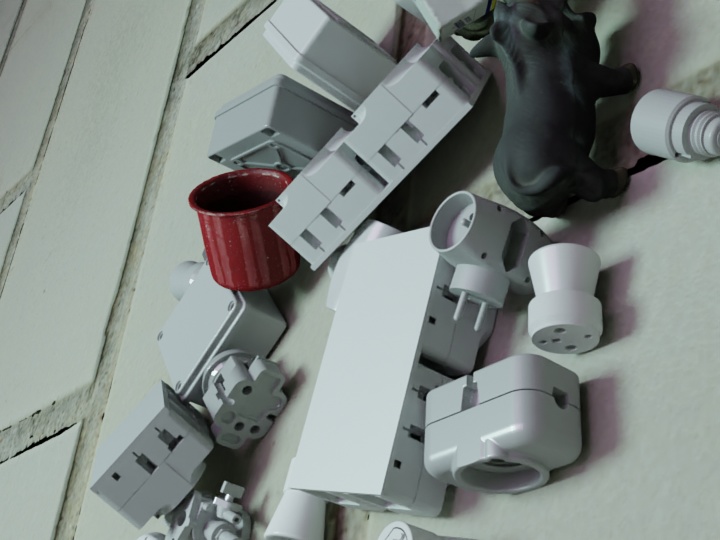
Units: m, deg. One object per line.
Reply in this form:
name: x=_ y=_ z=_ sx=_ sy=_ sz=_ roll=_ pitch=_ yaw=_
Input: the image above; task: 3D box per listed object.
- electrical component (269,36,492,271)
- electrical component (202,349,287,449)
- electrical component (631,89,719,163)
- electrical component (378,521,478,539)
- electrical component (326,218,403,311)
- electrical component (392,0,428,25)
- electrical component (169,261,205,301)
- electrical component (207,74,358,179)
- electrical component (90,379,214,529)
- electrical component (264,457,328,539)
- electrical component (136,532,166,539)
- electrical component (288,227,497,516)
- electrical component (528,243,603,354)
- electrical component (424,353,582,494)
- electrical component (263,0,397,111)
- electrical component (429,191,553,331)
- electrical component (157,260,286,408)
electrical component: x=0.013 y=-0.099 z=0.854 sx=0.186 sy=0.060 sz=0.105 roll=-45 pitch=6 yaw=27
electrical component: x=-0.102 y=0.103 z=0.918 sx=0.078 sy=0.058 sz=0.057 roll=-56 pitch=35 yaw=11
electrical component: x=0.195 y=-0.083 z=0.634 sx=0.040 sy=0.040 sz=0.078 roll=-62 pitch=31 yaw=2
electrical component: x=0.041 y=0.175 z=0.644 sx=0.044 sy=0.065 sz=0.044 roll=-35 pitch=41 yaw=38
electrical component: x=0.000 y=0.000 z=0.857 sx=0.079 sy=0.043 sz=0.077 roll=19 pitch=84 yaw=59
electrical component: x=0.063 y=-0.273 z=0.953 sx=0.054 sy=0.059 sz=0.095 roll=-19 pitch=52 yaw=49
electrical component: x=-0.161 y=0.014 z=1.083 sx=0.055 sy=0.045 sz=0.045 roll=4 pitch=71 yaw=56
electrical component: x=-0.065 y=-0.118 z=0.979 sx=0.109 sy=0.109 sz=0.056 roll=-16 pitch=57 yaw=51
electrical component: x=-0.178 y=0.158 z=0.935 sx=0.089 sy=0.062 sz=0.150 roll=-48 pitch=10 yaw=-6
electrical component: x=-0.041 y=0.171 z=0.794 sx=0.044 sy=0.044 sz=0.065 roll=-21 pitch=46 yaw=48
electrical component: x=-0.169 y=0.270 z=0.905 sx=0.077 sy=0.043 sz=0.079 roll=9 pitch=75 yaw=58
electrical component: x=0.027 y=0.071 z=0.748 sx=0.105 sy=0.060 sz=0.186 roll=-11 pitch=58 yaw=53
electrical component: x=0.125 y=0.018 z=0.657 sx=0.045 sy=0.045 sz=0.055 roll=-28 pitch=46 yaw=44
electrical component: x=0.085 y=0.097 z=0.649 sx=0.095 sy=0.054 sz=0.059 roll=-30 pitch=44 yaw=42
electrical component: x=-0.021 y=-0.194 z=0.971 sx=0.056 sy=0.109 sz=0.108 roll=-53 pitch=33 yaw=12
electrical component: x=0.082 y=0.000 z=0.704 sx=0.043 sy=0.077 sz=0.079 roll=2 pitch=69 yaw=56
electrical component: x=-0.130 y=0.058 z=0.993 sx=0.108 sy=0.056 sz=0.108 roll=-56 pitch=32 yaw=12
